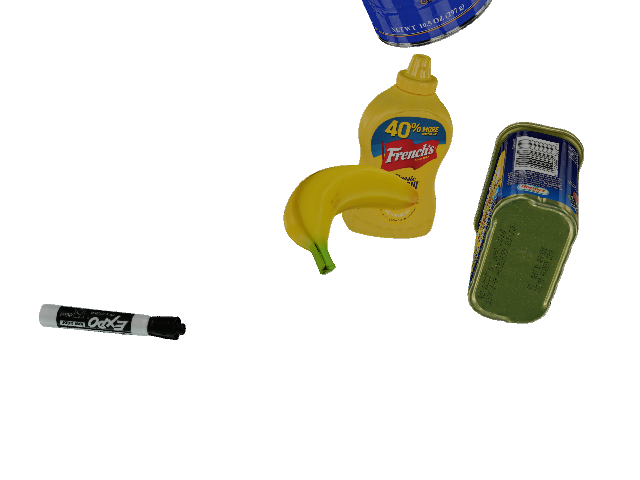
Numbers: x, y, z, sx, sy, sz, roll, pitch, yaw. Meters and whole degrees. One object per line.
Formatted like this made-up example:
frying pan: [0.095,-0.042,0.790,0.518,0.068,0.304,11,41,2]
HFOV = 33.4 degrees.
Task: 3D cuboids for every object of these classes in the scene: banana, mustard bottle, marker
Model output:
banana: [0.019,-0.028,0.854,0.037,0.069,0.197,-34,1,32]
mustard bottle: [0.085,-0.097,1.095,0.096,0.192,0.058,4,27,-13]
marker: [-0.167,0.066,0.860,0.121,0.020,0.020,5,1,12]

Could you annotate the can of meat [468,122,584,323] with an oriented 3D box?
can of meat: [0.129,-0.009,0.677,0.057,0.102,0.084,13,38,5]

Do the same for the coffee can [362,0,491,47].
coffee can: [0.062,-0.234,0.809,0.103,0.102,0.140,0,-43,34]
